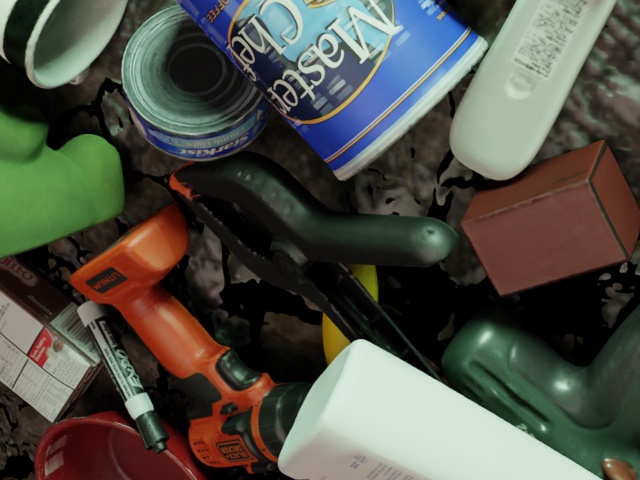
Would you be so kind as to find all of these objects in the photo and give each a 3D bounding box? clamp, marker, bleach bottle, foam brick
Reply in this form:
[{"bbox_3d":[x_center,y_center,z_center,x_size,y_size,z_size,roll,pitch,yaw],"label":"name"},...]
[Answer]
[{"bbox_3d":[-0.004,0.001,0.601,0.210,0.036,0.165,37,151,21],"label":"clamp"},{"bbox_3d":[-0.139,0.097,0.760,0.020,0.020,0.121,-44,68,38],"label":"marker"},{"bbox_3d":[0.107,0.148,0.585,0.251,0.068,0.103,29,149,-3],"label":"bleach bottle"},{"bbox_3d":[0.125,-0.010,0.578,0.078,0.053,0.051,-19,109,33],"label":"foam brick"}]

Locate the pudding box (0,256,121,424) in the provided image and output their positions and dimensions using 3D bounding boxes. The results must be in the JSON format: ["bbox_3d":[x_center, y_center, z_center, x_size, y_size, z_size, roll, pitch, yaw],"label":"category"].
[{"bbox_3d":[-0.218,0.074,0.804,0.113,0.039,0.090,40,129,1],"label":"pudding box"}]

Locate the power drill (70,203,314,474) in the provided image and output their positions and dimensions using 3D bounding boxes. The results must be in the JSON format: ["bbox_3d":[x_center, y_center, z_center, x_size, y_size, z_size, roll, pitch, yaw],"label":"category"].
[{"bbox_3d":[-0.069,0.070,0.696,0.185,0.057,0.187,-24,105,51],"label":"power drill"}]

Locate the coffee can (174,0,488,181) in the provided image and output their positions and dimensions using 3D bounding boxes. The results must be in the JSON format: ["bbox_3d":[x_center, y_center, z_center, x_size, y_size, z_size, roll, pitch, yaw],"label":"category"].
[{"bbox_3d":[0.001,-0.115,0.542,0.140,0.102,0.103,47,127,-6],"label":"coffee can"}]

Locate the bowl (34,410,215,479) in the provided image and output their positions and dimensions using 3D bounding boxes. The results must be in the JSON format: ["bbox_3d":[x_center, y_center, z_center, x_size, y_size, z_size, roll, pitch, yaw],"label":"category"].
[{"bbox_3d":[-0.138,0.187,0.823,0.162,0.055,0.162,12,123,19],"label":"bowl"}]

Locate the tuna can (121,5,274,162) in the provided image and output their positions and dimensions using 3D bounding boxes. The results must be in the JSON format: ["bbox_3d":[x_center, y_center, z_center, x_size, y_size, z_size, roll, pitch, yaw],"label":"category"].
[{"bbox_3d":[-0.068,-0.090,0.600,0.086,0.086,0.034,26,163,9],"label":"tuna can"}]

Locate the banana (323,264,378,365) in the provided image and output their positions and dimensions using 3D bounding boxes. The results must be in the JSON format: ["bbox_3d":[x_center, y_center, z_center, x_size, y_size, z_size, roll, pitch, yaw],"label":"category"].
[{"bbox_3d":[0.043,0.092,0.694,0.070,0.037,0.197,-28,109,8],"label":"banana"}]
